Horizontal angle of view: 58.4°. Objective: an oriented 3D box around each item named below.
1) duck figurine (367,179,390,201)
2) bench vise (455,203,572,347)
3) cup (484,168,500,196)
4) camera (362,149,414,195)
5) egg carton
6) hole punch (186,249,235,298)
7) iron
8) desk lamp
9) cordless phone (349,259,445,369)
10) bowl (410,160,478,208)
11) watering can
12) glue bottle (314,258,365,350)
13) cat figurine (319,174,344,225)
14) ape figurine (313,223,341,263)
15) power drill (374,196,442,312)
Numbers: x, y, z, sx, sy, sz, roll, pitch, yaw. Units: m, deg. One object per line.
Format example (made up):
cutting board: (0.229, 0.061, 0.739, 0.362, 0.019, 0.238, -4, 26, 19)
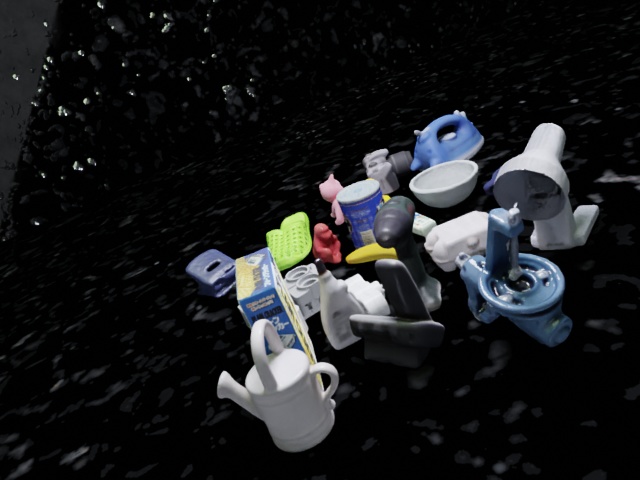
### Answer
duck figurine: (0.140, -0.117, 1.492, 0.077, 0.086, 0.104, -27, 24, -10)
bench vise: (0.264, 0.045, 0.860, 0.122, 0.220, 0.206, -38, 28, -32)
cup: (0.408, -0.101, 1.210, 0.118, 0.095, 0.091, -24, 23, -4)
camera: (0.197, -0.206, 1.617, 0.136, 0.101, 0.143, -20, 23, 6)
egg carton: (0.285, 0.002, 1.127, 0.150, 0.069, 0.107, -22, 23, 0)
hole punch: (-0.257, 0.079, 1.411, 0.100, 0.091, 0.109, 1, 32, 43)
iron: (0.359, -0.287, 1.598, 0.259, 0.142, 0.118, -35, 26, -27)
desk lamp: (0.407, -0.087, 1.029, 0.117, 0.214, 0.204, -1, 31, 40)
cordless phone: (0.107, 0.104, 0.915, 0.147, 0.185, 0.094, -3, 30, 38)
bowl: (0.305, -0.124, 1.378, 0.167, 0.075, 0.167, -18, 23, 9)
watering can: (-0.064, 0.206, 0.832, 0.173, 0.194, 0.100, -25, 23, -6)
glue bottle: (0.027, 0.105, 0.998, 0.078, 0.173, 0.037, -27, 24, -11)
cat figurine: (0.043, -0.116, 1.536, 0.067, 0.118, 0.127, -24, 23, -5)
ape figurine: (0.012, 0.005, 1.333, 0.075, 0.092, 0.078, 1, 32, 43)
power drill: (0.153, 0.024, 1.018, 0.075, 0.209, 0.229, -15, 24, 16)
